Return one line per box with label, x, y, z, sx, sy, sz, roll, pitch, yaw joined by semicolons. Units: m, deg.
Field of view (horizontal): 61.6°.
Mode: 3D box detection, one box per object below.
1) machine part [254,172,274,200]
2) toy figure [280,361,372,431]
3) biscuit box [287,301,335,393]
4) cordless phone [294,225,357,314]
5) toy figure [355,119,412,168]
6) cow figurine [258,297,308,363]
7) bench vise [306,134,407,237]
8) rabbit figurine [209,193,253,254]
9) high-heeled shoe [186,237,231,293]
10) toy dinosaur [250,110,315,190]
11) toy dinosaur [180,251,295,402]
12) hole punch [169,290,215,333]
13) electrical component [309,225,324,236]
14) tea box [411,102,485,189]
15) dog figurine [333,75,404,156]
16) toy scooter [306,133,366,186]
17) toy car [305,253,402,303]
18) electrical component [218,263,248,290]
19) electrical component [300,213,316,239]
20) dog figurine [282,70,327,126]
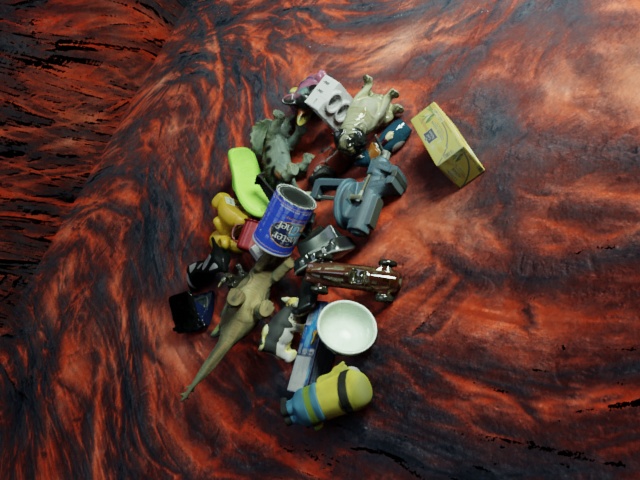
machine part;-0.128;-0.120;1.462;0.039;0.139;0.084;-34;-7;-25
toy figure;0.013;0.306;1.021;0.180;0.082;0.089;-23;34;4
biscuit box;-0.006;0.231;1.137;0.059;0.062;0.202;-6;59;45
cordless phone;0.003;0.069;1.190;0.147;0.088;0.184;-30;32;29
toy figure;0.151;-0.225;1.295;0.154;0.064;0.058;-43;50;15
cow figurine;-0.077;0.186;1.216;0.068;0.098;0.167;8;70;56
bench vise;0.071;-0.117;1.250;0.241;0.128;0.223;8;79;35
rabbit figurine;-0.263;-0.026;1.572;0.173;0.122;0.162;-52;46;27
high-heeled shoe;-0.311;0.105;1.515;0.248;0.086;0.145;-63;39;36
toy dinosaur;-0.111;-0.219;1.530;0.192;0.131;0.405;-44;44;48
toy dinosaur;-0.181;0.168;1.273;0.471;0.105;0.198;-55;3;-35
hole punch;-0.355;0.201;1.519;0.142;0.092;0.115;-17;82;35
electrical component;-0.003;-0.004;1.332;0.094;0.021;0.063;-36;42;24
tea box;0.266;-0.200;1.131;0.068;0.098;0.170;-38;40;20
dog figurine;0.104;-0.279;1.321;0.121;0.172;0.190;32;87;24
toy scooter;0.034;-0.221;1.405;0.184;0.075;0.135;-35;43;19
toy car;0.067;0.076;1.110;0.202;0.053;0.089;7;79;11
electrical component;-0.219;0.122;1.415;0.045;0.102;0.078;-1;38;42
electrical component;-0.046;-0.044;1.384;0.119;0.047;0.075;-10;58;41
dog figurine;-0.046;-0.383;1.502;0.192;0.108;0.219;-21;19;40
